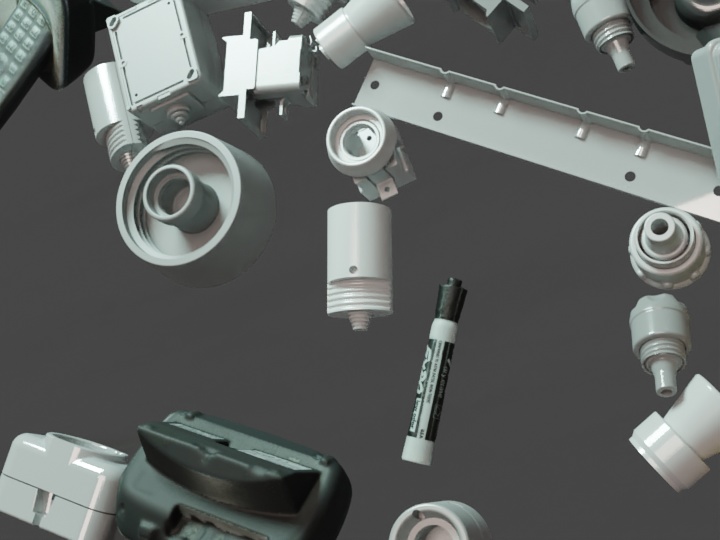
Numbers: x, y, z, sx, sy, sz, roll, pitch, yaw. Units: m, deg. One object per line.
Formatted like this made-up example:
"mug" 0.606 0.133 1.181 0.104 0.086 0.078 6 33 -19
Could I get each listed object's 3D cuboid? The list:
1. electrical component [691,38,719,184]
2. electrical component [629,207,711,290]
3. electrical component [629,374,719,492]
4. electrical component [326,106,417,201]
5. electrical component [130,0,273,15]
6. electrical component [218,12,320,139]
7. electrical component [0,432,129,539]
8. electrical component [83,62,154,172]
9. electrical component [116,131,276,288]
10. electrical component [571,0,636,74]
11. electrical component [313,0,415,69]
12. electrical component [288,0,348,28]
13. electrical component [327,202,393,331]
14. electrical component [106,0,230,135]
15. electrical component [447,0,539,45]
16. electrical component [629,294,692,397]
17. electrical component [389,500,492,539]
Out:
"electrical component" 0.255 -0.087 0.604 0.109 0.056 0.108 -14 95 6
"electrical component" 0.181 -0.017 0.637 0.048 0.062 0.048 -6 74 21
"electrical component" 0.189 0.094 0.616 0.055 0.045 0.045 -43 66 6
"electrical component" 0.007 -0.081 0.723 0.048 0.055 0.066 -24 69 13
"electrical component" -0.120 -0.240 0.811 0.113 0.057 0.078 -7 74 19
"electrical component" -0.063 -0.140 0.773 0.064 0.042 0.081 -2 77 16
"electrical component" -0.199 0.149 0.744 0.095 0.054 0.059 14 82 23
"electrical component" -0.179 -0.110 0.807 0.043 0.043 0.081 -22 70 15
"electrical component" -0.121 -0.046 0.760 0.108 0.060 0.108 -5 75 19
"electrical component" 0.162 -0.156 0.695 0.035 0.035 0.061 -23 72 14
"electrical component" 0.000 -0.173 0.758 0.065 0.044 0.044 -35 67 14
"electrical component" -0.024 -0.211 0.774 0.043 0.043 0.081 33 91 24
"electrical component" 0.000 0.000 0.712 0.043 0.043 0.081 -5 75 19
"electrical component" -0.137 -0.145 0.791 0.062 0.061 0.096 -22 70 15
"electrical component" 0.094 -0.196 0.727 0.081 0.042 0.063 42 92 23
"electrical component" 0.177 0.046 0.630 0.035 0.035 0.061 -9 48 19
"electrical component" 0.048 0.167 0.650 0.055 0.047 0.055 -5 75 20
